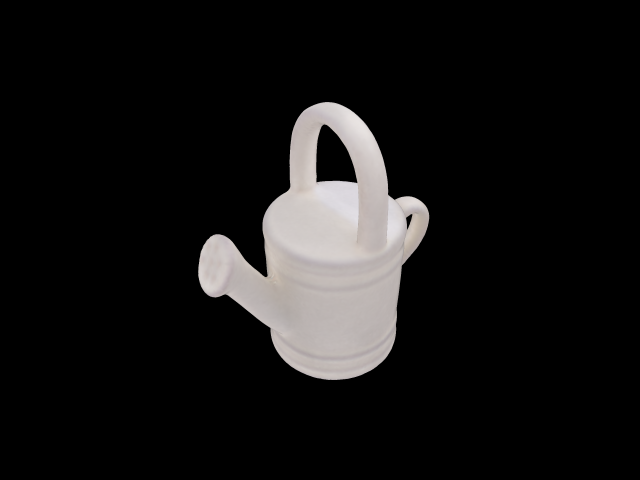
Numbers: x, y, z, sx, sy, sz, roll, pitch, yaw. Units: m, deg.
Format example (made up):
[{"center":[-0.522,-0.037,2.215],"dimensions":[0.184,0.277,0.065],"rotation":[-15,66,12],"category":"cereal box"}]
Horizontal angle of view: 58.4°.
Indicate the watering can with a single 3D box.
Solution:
[{"center":[0.005,0.003,0.399],"dimensions":[0.100,0.194,0.173],"rotation":[24,44,28],"category":"watering can"}]
